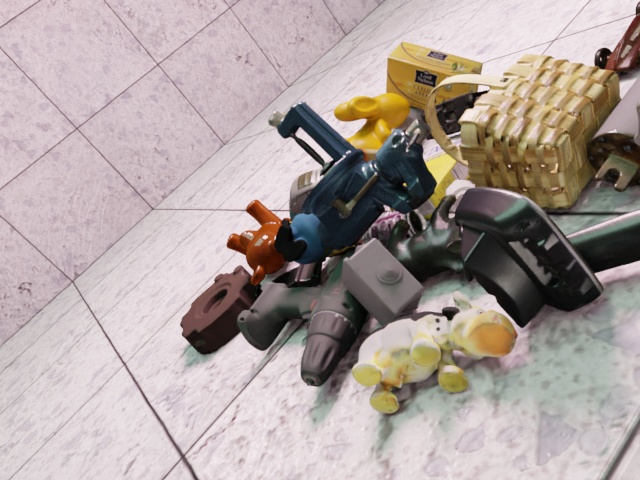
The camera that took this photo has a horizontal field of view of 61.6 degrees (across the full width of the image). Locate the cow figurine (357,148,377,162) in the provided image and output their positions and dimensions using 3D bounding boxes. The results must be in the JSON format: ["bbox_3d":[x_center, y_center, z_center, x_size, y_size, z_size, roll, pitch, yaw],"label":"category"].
[{"bbox_3d":[0.074,-0.096,0.899,0.127,0.085,0.195,-5,-8,-26],"label":"cow figurine"}]

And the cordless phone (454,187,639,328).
[{"bbox_3d":[0.228,-0.008,0.470,0.184,0.146,0.089,-27,33,35],"label":"cordless phone"}]

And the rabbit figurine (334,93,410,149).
[{"bbox_3d":[0.102,-0.209,1.026,0.173,0.162,0.122,-61,17,-8],"label":"rabbit figurine"}]

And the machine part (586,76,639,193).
[{"bbox_3d":[0.373,-0.142,0.597,0.243,0.079,0.079,-48,23,-19],"label":"machine part"}]

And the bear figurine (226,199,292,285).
[{"bbox_3d":[-0.113,0.004,0.985,0.120,0.132,0.196,-59,-3,8],"label":"bear figurine"}]

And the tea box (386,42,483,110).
[{"bbox_3d":[0.217,-0.306,1.037,0.170,0.098,0.068,24,57,24],"label":"tea box"}]

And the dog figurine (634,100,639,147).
[{"bbox_3d":[0.387,-0.150,0.479,0.190,0.172,0.121,-52,34,-12],"label":"dog figurine"}]

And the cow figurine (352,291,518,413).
[{"bbox_3d":[0.117,0.104,0.547,0.167,0.068,0.098,-28,18,25],"label":"cow figurine"}]

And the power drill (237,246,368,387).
[{"bbox_3d":[-0.023,0.106,0.746,0.207,0.086,0.232,-21,26,46],"label":"power drill"}]

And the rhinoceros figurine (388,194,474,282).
[{"bbox_3d":[0.163,0.002,0.659,0.190,0.073,0.112,-24,25,35],"label":"rhinoceros figurine"}]

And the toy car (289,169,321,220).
[{"bbox_3d":[-0.005,-0.082,1.037,0.162,0.102,0.109,-25,40,30],"label":"toy car"}]

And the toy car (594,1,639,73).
[{"bbox_3d":[0.486,-0.316,0.797,0.202,0.053,0.089,-45,25,-18],"label":"toy car"}]

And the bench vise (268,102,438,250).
[{"bbox_3d":[0.031,-0.109,0.730,0.129,0.241,0.223,-37,-12,-47],"label":"bench vise"}]

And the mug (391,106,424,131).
[{"bbox_3d":[0.196,-0.243,1.098,0.110,0.080,0.107,-6,48,34],"label":"mug"}]

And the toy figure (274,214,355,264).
[{"bbox_3d":[-0.004,-0.006,0.849,0.089,0.082,0.180,-22,-2,37],"label":"toy figure"}]

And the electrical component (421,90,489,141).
[{"bbox_3d":[0.256,-0.215,0.903,0.115,0.058,0.134,-22,9,-33],"label":"electrical component"}]

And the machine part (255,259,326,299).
[{"bbox_3d":[-0.052,0.074,0.912,0.139,0.039,0.084,-28,29,23],"label":"machine part"}]

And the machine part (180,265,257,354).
[{"bbox_3d":[-0.183,0.126,0.995,0.179,0.056,0.179,-33,23,17],"label":"machine part"}]
